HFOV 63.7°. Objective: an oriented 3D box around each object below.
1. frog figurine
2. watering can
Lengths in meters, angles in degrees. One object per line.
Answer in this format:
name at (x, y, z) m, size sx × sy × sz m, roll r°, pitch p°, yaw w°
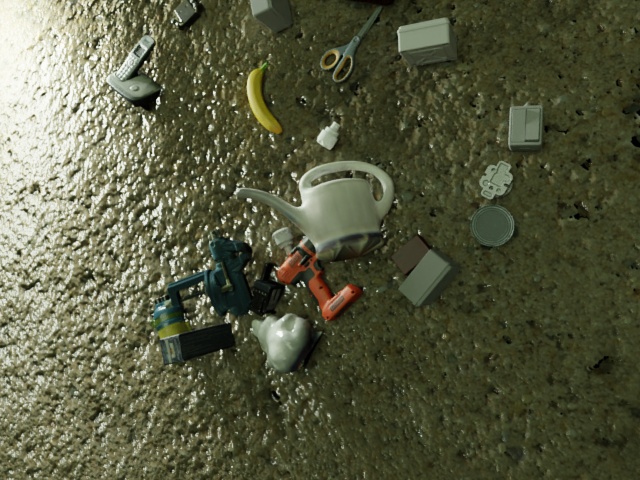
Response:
frog figurine at (-0.091, 0.224, 1.177) m, size 0.160 × 0.124 × 0.135 m, roll 28°, pitch 117°, yaw 11°
watering can at (0.003, -0.057, 1.126) m, size 0.348 × 0.102 × 0.227 m, roll -12°, pitch 72°, yaw -6°
